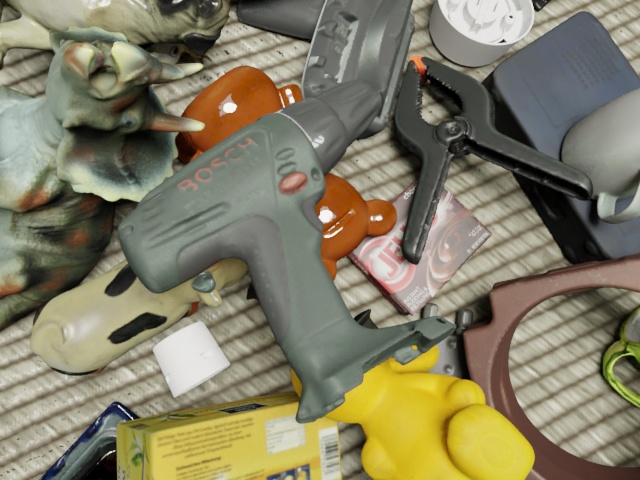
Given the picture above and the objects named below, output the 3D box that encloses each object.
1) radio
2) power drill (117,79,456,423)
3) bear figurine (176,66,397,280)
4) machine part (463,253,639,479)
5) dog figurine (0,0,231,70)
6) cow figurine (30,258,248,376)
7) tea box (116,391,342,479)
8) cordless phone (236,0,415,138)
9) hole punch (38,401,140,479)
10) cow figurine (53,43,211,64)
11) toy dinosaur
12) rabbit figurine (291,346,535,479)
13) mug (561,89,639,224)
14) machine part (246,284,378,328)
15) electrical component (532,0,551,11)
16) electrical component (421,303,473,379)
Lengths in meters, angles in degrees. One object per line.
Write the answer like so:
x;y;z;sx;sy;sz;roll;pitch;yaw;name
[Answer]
0.262;-0.092;0.529;0.131;0.073;0.229;-30;83;-7;radio
-0.001;-0.001;0.368;0.232;0.086;0.207;-29;77;-19;power drill
-0.034;-0.059;0.493;0.120;0.132;0.195;-44;103;-7;bear figurine
0.236;0.119;0.445;0.201;0.087;0.201;-17;82;28;machine part
-0.186;-0.222;0.449;0.190;0.121;0.172;-12;66;-26;dog figurine
-0.146;0.043;0.451;0.195;0.127;0.085;-29;87;-6;cow figurine
-0.066;0.180;0.425;0.169;0.068;0.098;4;78;-39;tea box
-0.007;-0.191;0.531;0.184;0.088;0.146;15;81;9;cordless phone
-0.172;0.216;0.454;0.142;0.092;0.115;-47;116;-12;hole punch
-0.192;-0.200;0.513;0.167;0.068;0.098;27;85;3;cow figurine
-0.230;-0.017;0.432;0.192;0.404;0.131;5;46;-36;toy dinosaur
0.061;0.128;0.420;0.173;0.162;0.121;31;109;9;rabbit figurine
0.255;-0.071;0.433;0.081;0.107;0.109;19;78;2;mug
-0.005;0.076;0.503;0.139;0.039;0.084;39;89;0;machine part
0.253;-0.291;0.534;0.075;0.119;0.048;-42;87;-6;electrical component
0.115;0.109;0.513;0.063;0.021;0.094;11;81;-3;electrical component
